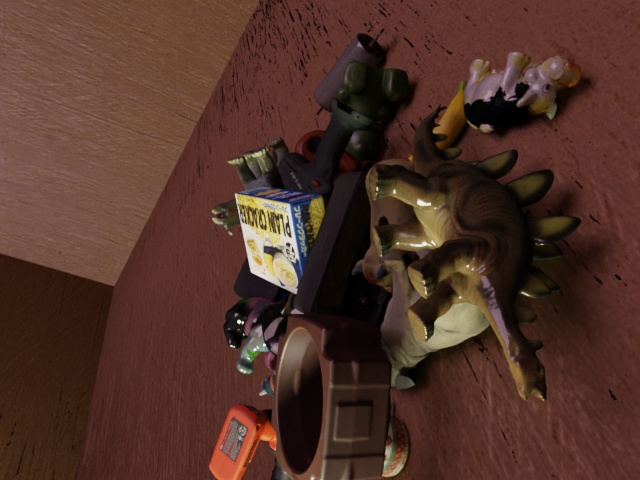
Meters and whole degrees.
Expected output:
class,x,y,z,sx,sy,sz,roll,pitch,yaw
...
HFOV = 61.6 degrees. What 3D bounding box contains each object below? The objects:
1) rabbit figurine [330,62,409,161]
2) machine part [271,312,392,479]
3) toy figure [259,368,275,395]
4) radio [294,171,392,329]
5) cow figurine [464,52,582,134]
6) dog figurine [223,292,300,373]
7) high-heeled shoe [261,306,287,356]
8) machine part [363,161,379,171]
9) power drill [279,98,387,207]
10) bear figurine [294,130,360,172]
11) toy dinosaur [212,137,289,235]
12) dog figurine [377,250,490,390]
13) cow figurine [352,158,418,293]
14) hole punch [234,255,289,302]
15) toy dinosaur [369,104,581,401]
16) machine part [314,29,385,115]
class,x,y,z,sx,sy,sz,roll,pitch,yaw
rabbit figurine,0.074,-0.236,1.021,0.159,0.121,0.170,-160,77,-68
machine part,0.010,0.197,0.675,0.201,0.087,0.201,177,98,-67
toy figure,-0.060,0.246,0.970,0.058,0.064,0.154,55,134,16
radio,0.060,0.021,0.826,0.073,0.131,0.229,14,83,64
cow figurine,0.250,-0.185,0.690,0.167,0.068,0.098,31,104,67
dog figurine,-0.076,0.141,1.018,0.219,0.108,0.192,-51,48,23
high-heeled shoe,-0.001,0.150,0.854,0.145,0.086,0.249,-44,47,5
machine part,0.083,-0.076,0.939,0.084,0.039,0.139,5,65,32
power drill,0.027,-0.123,0.920,0.232,0.086,0.207,47,118,44
bear figurine,-0.004,-0.148,1.122,0.120,0.132,0.196,-31,-8,-9
toy dinosaur,-0.112,-0.127,1.255,0.131,0.192,0.405,-16,14,20
dog figurine,0.139,0.119,0.669,0.173,0.121,0.190,31,121,54
cow figurine,0.106,-0.017,0.759,0.086,0.127,0.194,11,110,57
hole punch,-0.107,0.093,1.167,0.116,0.092,0.142,33,100,32
toy dinosaur,0.157,-0.033,0.605,0.472,0.199,0.104,-103,9,-46
machine part,0.062,-0.361,1.174,0.243,0.079,0.079,-44,35,40
